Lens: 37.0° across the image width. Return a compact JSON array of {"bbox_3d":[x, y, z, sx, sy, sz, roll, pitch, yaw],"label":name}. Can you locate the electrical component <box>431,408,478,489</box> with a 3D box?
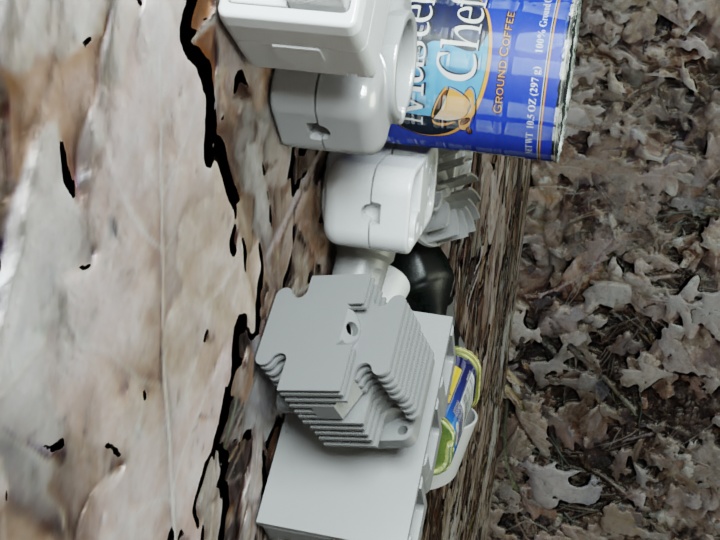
[{"bbox_3d":[0.038,0.124,0.836,0.099,0.099,0.064,-57,160,-64],"label":"electrical component"}]

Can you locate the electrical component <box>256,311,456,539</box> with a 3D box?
[{"bbox_3d":[0.002,0.102,0.667,0.061,0.089,0.150,78,23,-59],"label":"electrical component"}]

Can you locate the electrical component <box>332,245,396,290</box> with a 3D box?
[{"bbox_3d":[0.000,0.000,0.714,0.040,0.040,0.046,44,60,-76],"label":"electrical component"}]

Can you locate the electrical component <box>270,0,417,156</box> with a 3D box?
[{"bbox_3d":[-0.004,-0.110,0.566,0.053,0.059,0.095,76,25,-60],"label":"electrical component"}]

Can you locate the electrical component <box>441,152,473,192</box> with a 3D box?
[{"bbox_3d":[0.064,-0.121,0.894,0.108,0.056,0.108,-47,144,-70],"label":"electrical component"}]

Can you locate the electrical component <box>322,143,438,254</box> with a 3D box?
[{"bbox_3d":[0.012,-0.050,0.683,0.095,0.059,0.053,-54,150,-66],"label":"electrical component"}]

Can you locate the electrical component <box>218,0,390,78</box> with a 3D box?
[{"bbox_3d":[-0.019,-0.141,0.470,0.061,0.062,0.096,53,46,-73],"label":"electrical component"}]

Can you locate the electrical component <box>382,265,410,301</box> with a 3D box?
[{"bbox_3d":[0.008,0.029,0.754,0.045,0.045,0.055,83,19,-51],"label":"electrical component"}]
